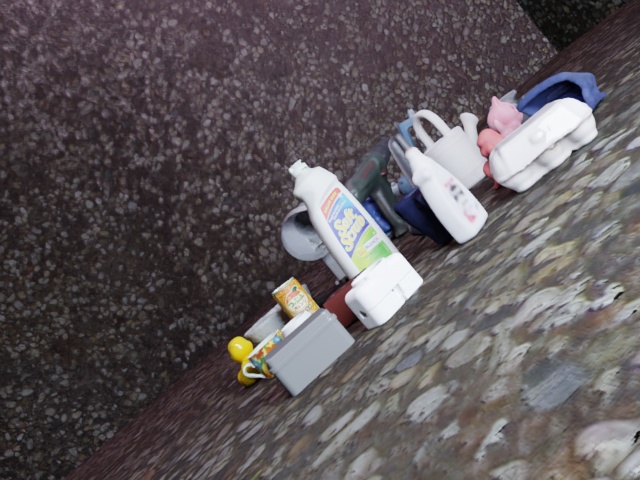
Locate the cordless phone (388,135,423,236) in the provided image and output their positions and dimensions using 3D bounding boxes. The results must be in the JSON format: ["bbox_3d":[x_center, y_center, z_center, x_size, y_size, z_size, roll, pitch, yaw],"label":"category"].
[{"bbox_3d":[0.177,-0.110,1.097,0.094,0.185,0.148,-39,2,35],"label":"cordless phone"}]

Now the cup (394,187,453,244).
[{"bbox_3d":[0.173,-0.041,0.860,0.091,0.095,0.118,-40,2,9],"label":"cup"}]

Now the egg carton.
[{"bbox_3d":[0.304,-0.132,0.793,0.150,0.069,0.107,-40,2,17],"label":"egg carton"}]

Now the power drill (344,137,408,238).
[{"bbox_3d":[0.160,-0.120,1.374,0.230,0.208,0.075,-41,2,-36],"label":"power drill"}]

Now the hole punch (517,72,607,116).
[{"bbox_3d":[0.400,-0.233,0.956,0.101,0.091,0.108,-41,2,-38],"label":"hole punch"}]

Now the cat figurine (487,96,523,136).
[{"bbox_3d":[0.363,-0.225,1.118,0.067,0.118,0.128,-39,2,34],"label":"cat figurine"}]

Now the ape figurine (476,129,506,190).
[{"bbox_3d":[0.290,-0.140,0.932,0.076,0.092,0.078,-40,2,2],"label":"ape figurine"}]

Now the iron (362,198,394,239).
[{"bbox_3d":[0.118,-0.044,1.508,0.119,0.141,0.258,-41,2,-30],"label":"iron"}]

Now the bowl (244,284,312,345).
[{"bbox_3d":[-0.071,0.170,1.184,0.167,0.075,0.167,-40,1,2],"label":"bowl"}]

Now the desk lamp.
[{"bbox_3d":[0.012,0.005,1.315,0.118,0.213,0.203,-40,2,13],"label":"desk lamp"}]

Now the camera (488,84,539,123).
[{"bbox_3d":[0.436,-0.278,1.227,0.136,0.101,0.143,-39,2,30],"label":"camera"}]

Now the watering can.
[{"bbox_3d":[0.275,-0.203,1.234,0.173,0.194,0.100,-41,2,-36],"label":"watering can"}]

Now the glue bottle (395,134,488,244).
[{"bbox_3d":[0.160,-0.079,0.794,0.037,0.173,0.078,-39,2,37],"label":"glue bottle"}]

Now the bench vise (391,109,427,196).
[{"bbox_3d":[0.249,-0.204,1.443,0.207,0.220,0.121,-40,2,4],"label":"bench vise"}]

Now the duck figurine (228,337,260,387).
[{"bbox_3d":[-0.141,0.225,1.092,0.077,0.086,0.104,-40,2,0],"label":"duck figurine"}]
